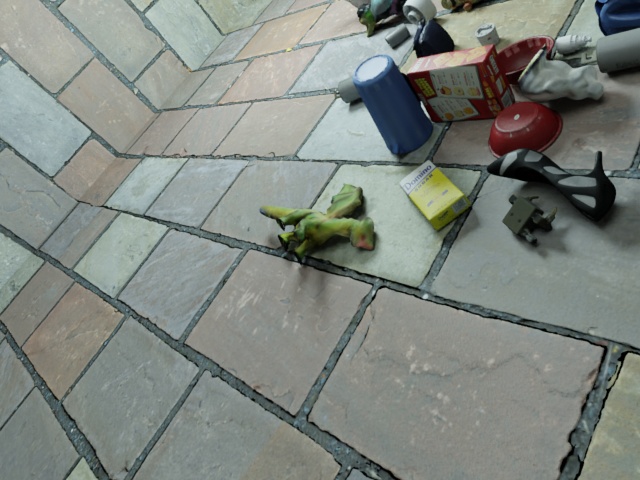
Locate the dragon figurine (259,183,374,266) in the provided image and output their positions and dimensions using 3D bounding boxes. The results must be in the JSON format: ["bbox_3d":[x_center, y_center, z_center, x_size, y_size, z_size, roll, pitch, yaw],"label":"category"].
[{"bbox_3d":[0.004,-0.067,1.328,0.244,0.119,0.417,-30,36,-12],"label":"dragon figurine"}]

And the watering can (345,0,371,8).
[{"bbox_3d":[0.131,-0.971,2.019,0.348,0.222,0.105,7,76,47],"label":"watering can"}]

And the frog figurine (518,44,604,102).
[{"bbox_3d":[0.516,-0.334,1.105,0.121,0.160,0.139,-55,-9,22],"label":"frog figurine"}]
